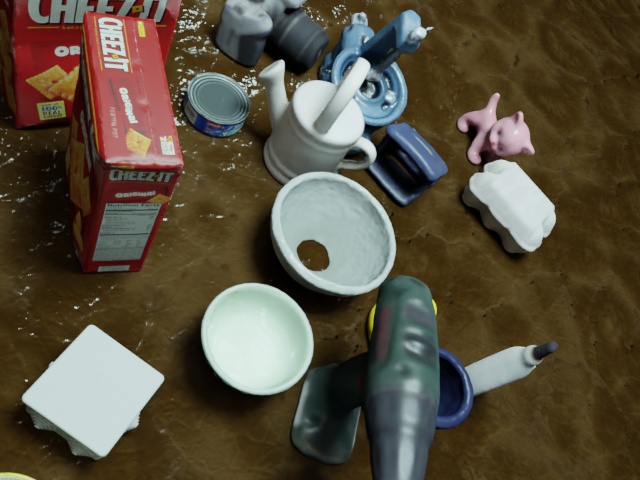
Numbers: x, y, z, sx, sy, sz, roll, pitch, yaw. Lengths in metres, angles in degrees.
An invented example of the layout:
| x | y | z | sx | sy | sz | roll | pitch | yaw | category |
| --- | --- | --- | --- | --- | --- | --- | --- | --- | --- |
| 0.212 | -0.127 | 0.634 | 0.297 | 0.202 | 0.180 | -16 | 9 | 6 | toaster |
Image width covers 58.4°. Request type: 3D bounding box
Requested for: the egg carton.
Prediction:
| x | y | z | sx | sy | sz | roll | pitch | yaw | category |
| --- | --- | --- | --- | --- | --- | --- | --- | --- | --- |
| 0.300 | -0.054 | 0.906 | 0.150 | 0.069 | 0.107 | 49 | 52 | 5 | egg carton |

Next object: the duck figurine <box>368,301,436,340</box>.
| x | y | z | sx | sy | sz | roll | pitch | yaw | category |
| --- | --- | --- | --- | --- | --- | --- | --- | --- | --- |
| 0.109 | 0.102 | 0.706 | 0.078 | 0.086 | 0.104 | 22 | 55 | -15 | duck figurine |

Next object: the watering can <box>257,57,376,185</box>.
| x | y | z | sx | sy | sz | roll | pitch | yaw | category |
| --- | --- | --- | --- | --- | --- | --- | --- | --- | --- |
| -0.002 | -0.156 | 0.727 | 0.173 | 0.193 | 0.101 | 16 | 57 | -19 | watering can |

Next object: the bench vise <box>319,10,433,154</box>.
| x | y | z | sx | sy | sz | roll | pitch | yaw | category |
| --- | --- | --- | --- | --- | --- | --- | --- | --- | --- |
| 0.065 | -0.258 | 0.804 | 0.122 | 0.219 | 0.207 | -9 | 68 | -31 | bench vise |

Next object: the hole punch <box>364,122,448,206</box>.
| x | y | z | sx | sy | sz | roll | pitch | yaw | category |
| --- | --- | --- | --- | --- | --- | --- | --- | --- | --- |
| 0.135 | -0.125 | 0.846 | 0.108 | 0.091 | 0.101 | 48 | 52 | 5 | hole punch |

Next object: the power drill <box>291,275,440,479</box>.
| x | y | z | sx | sy | sz | roll | pitch | yaw | category |
| --- | --- | --- | --- | --- | --- | --- | --- | --- | --- |
| 0.048 | 0.156 | 0.566 | 0.076 | 0.208 | 0.229 | 24 | 54 | -13 | power drill |

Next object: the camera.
| x | y | z | sx | sy | sz | roll | pitch | yaw | category |
| --- | --- | --- | --- | --- | --- | --- | --- | --- | --- |
| -0.059 | -0.317 | 0.848 | 0.137 | 0.100 | 0.143 | 39 | 52 | -3 | camera |

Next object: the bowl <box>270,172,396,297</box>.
| x | y | z | sx | sy | sz | roll | pitch | yaw | category |
| --- | --- | --- | --- | --- | --- | --- | --- | --- | --- |
| 0.007 | 0.003 | 0.716 | 0.168 | 0.074 | 0.167 | 13 | 58 | -21 | bowl |

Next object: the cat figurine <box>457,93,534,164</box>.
| x | y | z | sx | sy | sz | roll | pitch | yaw | category |
| --- | --- | --- | --- | --- | --- | --- | --- | --- | --- |
| 0.298 | -0.182 | 0.948 | 0.067 | 0.117 | 0.127 | 0 | 63 | -27 | cat figurine |

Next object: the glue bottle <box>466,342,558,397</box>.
| x | y | z | sx | sy | sz | roll | pitch | yaw | category |
| --- | --- | --- | --- | --- | --- | --- | --- | --- | --- |
| 0.217 | 0.152 | 0.679 | 0.078 | 0.173 | 0.037 | -12 | 69 | -32 | glue bottle |

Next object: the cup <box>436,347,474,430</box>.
| x | y | z | sx | sy | sz | roll | pitch | yaw | category |
| --- | --- | --- | --- | --- | --- | --- | --- | --- | --- |
| 0.101 | 0.173 | 0.656 | 0.118 | 0.094 | 0.092 | 25 | 54 | -13 | cup |
